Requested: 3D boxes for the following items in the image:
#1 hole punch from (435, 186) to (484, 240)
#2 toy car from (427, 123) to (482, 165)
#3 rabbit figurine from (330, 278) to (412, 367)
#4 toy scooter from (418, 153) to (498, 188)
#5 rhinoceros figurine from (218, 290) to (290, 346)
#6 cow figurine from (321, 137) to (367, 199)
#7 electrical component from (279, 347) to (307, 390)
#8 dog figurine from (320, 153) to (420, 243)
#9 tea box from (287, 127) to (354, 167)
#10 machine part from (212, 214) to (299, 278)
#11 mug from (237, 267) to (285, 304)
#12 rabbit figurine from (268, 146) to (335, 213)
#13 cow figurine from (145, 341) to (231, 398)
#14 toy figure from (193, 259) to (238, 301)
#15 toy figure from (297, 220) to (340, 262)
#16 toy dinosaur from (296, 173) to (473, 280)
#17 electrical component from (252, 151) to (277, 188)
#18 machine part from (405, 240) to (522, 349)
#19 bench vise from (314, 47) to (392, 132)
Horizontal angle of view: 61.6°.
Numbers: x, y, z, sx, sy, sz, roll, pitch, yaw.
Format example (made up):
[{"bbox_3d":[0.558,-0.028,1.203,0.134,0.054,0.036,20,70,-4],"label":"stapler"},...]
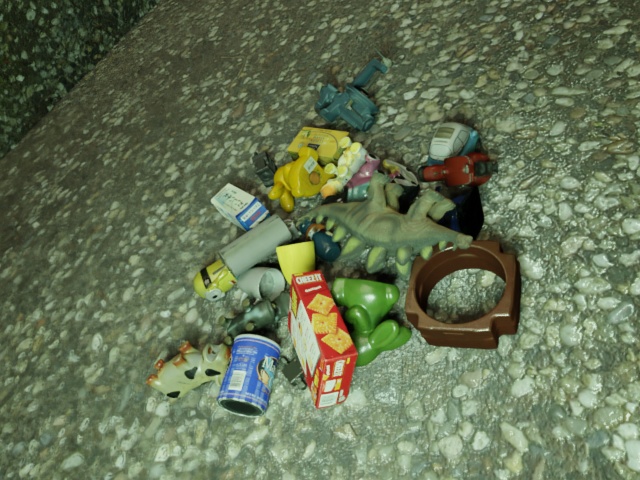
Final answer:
[{"bbox_3d":[0.277,-0.044,1.122,0.092,0.142,0.116,9,45,33],"label":"hole punch"},{"bbox_3d":[0.306,-0.223,1.271,0.109,0.102,0.161,17,62,39],"label":"toy car"},{"bbox_3d":[0.101,0.171,1.071,0.159,0.121,0.170,4,77,34],"label":"rabbit figurine"},{"bbox_3d":[0.316,-0.150,1.159,0.184,0.075,0.135,-8,4,-22],"label":"toy scooter"},{"bbox_3d":[-0.135,0.176,1.194,0.190,0.112,0.073,-32,60,20],"label":"rhinoceros figurine"},{"bbox_3d":[0.065,-0.170,1.384,0.068,0.098,0.167,29,90,36],"label":"cow figurine"},{"bbox_3d":[-0.045,0.267,1.119,0.063,0.021,0.094,-41,45,-6],"label":"electrical component"},{"bbox_3d":[0.109,-0.089,1.280,0.219,0.191,0.109,-53,39,32],"label":"dog figurine"},{"bbox_3d":[0.005,-0.252,1.492,0.170,0.068,0.098,15,62,37],"label":"tea box"},{"bbox_3d":[-0.154,0.013,1.281,0.243,0.079,0.079,-36,44,-13],"label":"machine part"},{"bbox_3d":[-0.151,0.114,1.277,0.107,0.080,0.109,7,64,47],"label":"mug"},{"bbox_3d":[-0.066,-0.155,1.443,0.173,0.121,0.162,13,70,53],"label":"rabbit figurine"},{"bbox_3d":[-0.270,0.286,1.176,0.195,0.127,0.085,-34,24,23],"label":"cow figurine"},{"bbox_3d":[-0.233,0.078,1.345,0.180,0.082,0.089,-43,49,-6],"label":"toy figure"},{"bbox_3d":[-0.005,-0.003,1.298,0.064,0.057,0.155,-36,42,-4],"label":"toy figure"},{"bbox_3d":[0.114,-0.033,1.101,0.472,0.105,0.198,22,87,51],"label":"toy dinosaur"},{"bbox_3d":[-0.159,-0.215,1.554,0.048,0.074,0.119,-24,43,12],"label":"electrical component"},{"bbox_3d":[0.275,0.103,1.028,0.201,0.087,0.201,-3,54,29],"label":"machine part"},{"bbox_3d":[0.103,-0.425,1.529,0.240,0.128,0.224,-50,52,9],"label":"bench vise"}]
